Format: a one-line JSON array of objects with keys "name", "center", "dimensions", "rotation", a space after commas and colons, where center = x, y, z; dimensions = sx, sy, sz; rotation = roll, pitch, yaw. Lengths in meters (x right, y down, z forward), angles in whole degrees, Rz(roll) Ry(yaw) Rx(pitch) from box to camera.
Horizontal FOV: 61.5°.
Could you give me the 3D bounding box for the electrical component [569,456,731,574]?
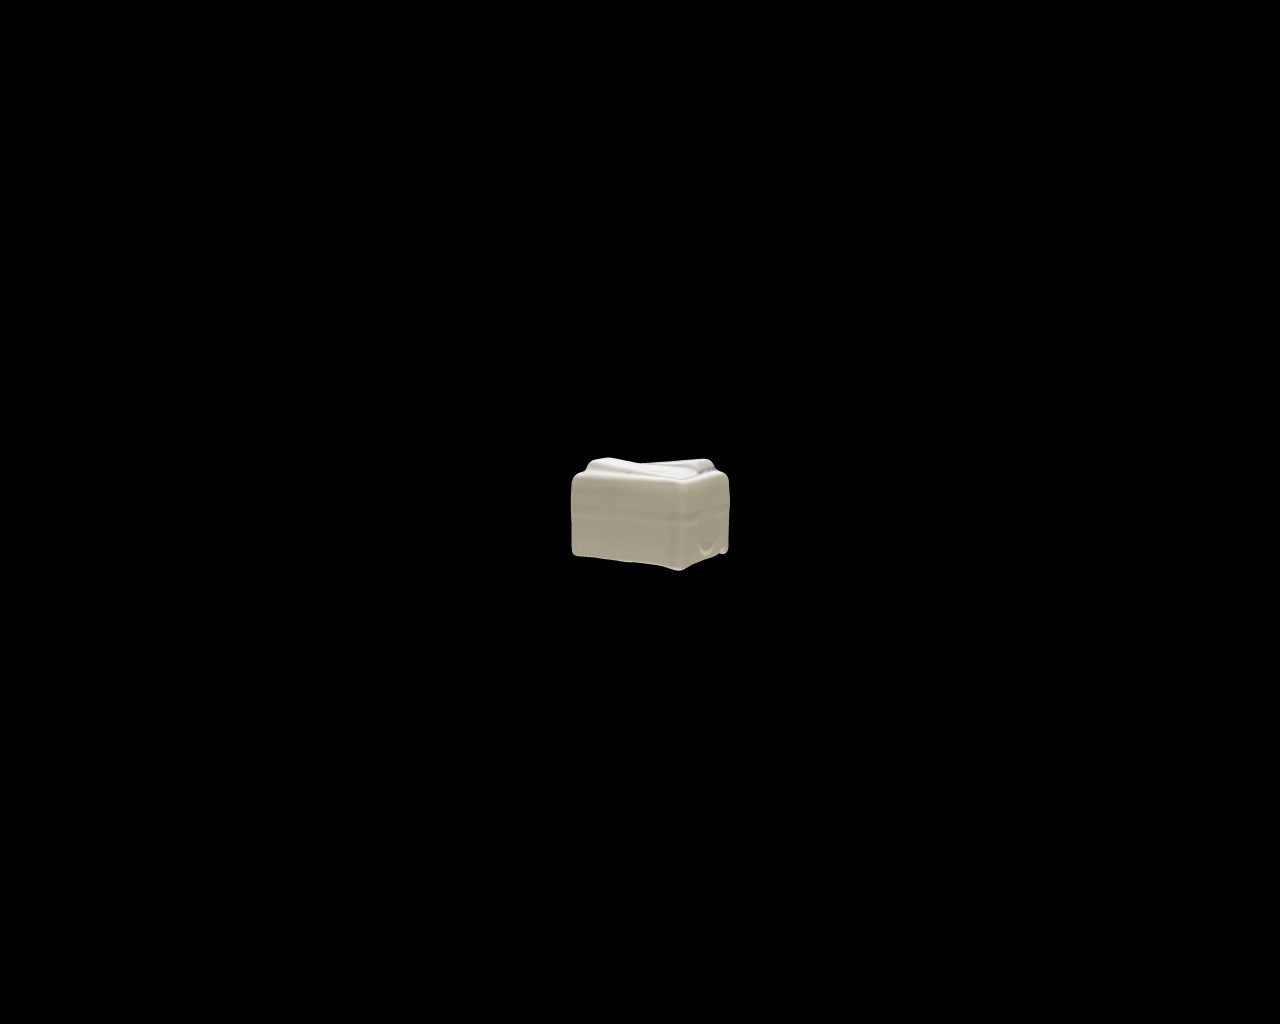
[{"name": "electrical component", "center": [0.001, -0.003, 0.650], "dimensions": [0.096, 0.061, 0.062], "rotation": [6, 11, 32]}]
